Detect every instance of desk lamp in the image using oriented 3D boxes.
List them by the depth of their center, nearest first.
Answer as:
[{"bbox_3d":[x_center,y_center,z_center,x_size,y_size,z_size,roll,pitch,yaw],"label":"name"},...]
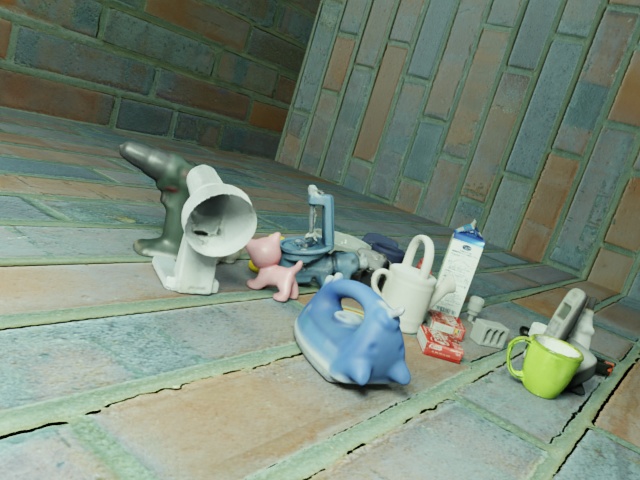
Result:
[{"bbox_3d":[-0.206,-0.015,0.991,0.118,0.213,0.202,10,13,-32],"label":"desk lamp"}]

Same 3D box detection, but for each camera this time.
[{"bbox_3d":[0.094,0.063,1.362,0.136,0.101,0.143,21,12,17],"label":"camera"}]

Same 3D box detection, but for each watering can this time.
[{"bbox_3d":[0.192,0.084,1.170,0.173,0.194,0.100,9,14,-38],"label":"watering can"}]

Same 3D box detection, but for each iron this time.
[{"bbox_3d":[0.041,0.123,0.891,0.119,0.141,0.257,10,14,-34],"label":"iron"}]

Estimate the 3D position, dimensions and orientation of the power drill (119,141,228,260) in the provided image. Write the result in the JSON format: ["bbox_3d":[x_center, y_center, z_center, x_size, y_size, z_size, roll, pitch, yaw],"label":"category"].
[{"bbox_3d":[-0.299,-0.071,1.133,0.230,0.208,0.075,10,13,-32],"label":"power drill"}]

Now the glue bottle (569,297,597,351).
[{"bbox_3d":[0.541,0.200,1.199,0.037,0.173,0.078,15,11,-9],"label":"glue bottle"}]

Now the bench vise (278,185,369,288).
[{"bbox_3d":[0.006,0.001,1.223,0.208,0.220,0.121,10,13,-32],"label":"bench vise"}]

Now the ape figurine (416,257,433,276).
[{"bbox_3d":[0.272,0.088,1.536,0.076,0.092,0.077,6,16,-44],"label":"ape figurine"}]

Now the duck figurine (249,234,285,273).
[{"bbox_3d":[-0.100,0.030,1.263,0.105,0.086,0.077,8,15,-40],"label":"duck figurine"}]

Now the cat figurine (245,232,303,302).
[{"bbox_3d":[-0.092,0.045,1.123,0.127,0.118,0.067,22,12,20],"label":"cat figurine"}]

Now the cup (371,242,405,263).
[{"bbox_3d":[0.169,0.062,1.496,0.091,0.095,0.118,20,11,10],"label":"cup"}]

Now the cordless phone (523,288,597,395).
[{"bbox_3d":[0.486,0.192,1.120,0.094,0.185,0.147,15,12,-12],"label":"cordless phone"}]

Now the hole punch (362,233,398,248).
[{"bbox_3d":[0.160,0.034,1.627,0.108,0.091,0.101,21,12,17],"label":"hole punch"}]

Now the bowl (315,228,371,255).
[{"bbox_3d":[0.050,0.030,1.521,0.167,0.075,0.167,17,11,-3],"label":"bowl"}]

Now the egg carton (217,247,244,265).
[{"bbox_3d":[-0.243,-0.001,1.237,0.149,0.069,0.107,24,13,29],"label":"egg carton"}]
